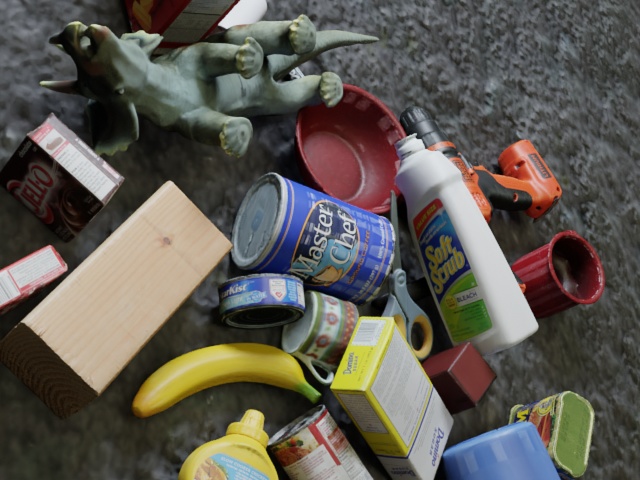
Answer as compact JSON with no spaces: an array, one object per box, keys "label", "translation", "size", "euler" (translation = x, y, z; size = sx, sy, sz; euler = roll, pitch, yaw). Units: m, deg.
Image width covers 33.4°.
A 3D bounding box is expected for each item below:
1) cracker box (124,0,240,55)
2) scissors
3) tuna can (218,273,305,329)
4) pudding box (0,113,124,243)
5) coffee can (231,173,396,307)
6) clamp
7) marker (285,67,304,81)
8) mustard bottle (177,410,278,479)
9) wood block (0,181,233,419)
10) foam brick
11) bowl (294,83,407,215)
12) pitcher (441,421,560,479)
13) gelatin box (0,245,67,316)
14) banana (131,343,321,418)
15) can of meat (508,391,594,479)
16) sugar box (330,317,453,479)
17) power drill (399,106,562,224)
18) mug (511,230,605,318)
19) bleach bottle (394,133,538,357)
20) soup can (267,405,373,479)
[{"label":"cracker box","translation":[-0.135,-0.310,1.089],"size":[0.071,0.214,0.164],"euler":[-6,73,-37]},{"label":"scissors","translation":[0.096,0.051,1.167],"size":[0.096,0.016,0.202],"euler":[8,89,-44]},{"label":"tuna can","translation":[-0.058,0.062,1.055],"size":[0.086,0.086,0.034],"euler":[7,67,-33]},{"label":"pudding box","translation":[-0.236,-0.054,0.965],"size":[0.090,0.114,0.039],"euler":[42,54,-11]},{"label":"coffee can","translation":[-0.007,0.001,1.108],"size":[0.140,0.103,0.103],"euler":[20,58,-27]},{"label":"clamp","translation":[0.147,0.039,1.243],"size":[0.209,0.036,0.164],"euler":[26,58,-20]},{"label":"marker","translation":[-0.036,-0.198,1.236],"size":[0.121,0.020,0.020],"euler":[52,50,-4]},{"label":"mustard bottle","translation":[-0.088,0.241,0.968],"size":[0.096,0.058,0.191],"euler":[30,55,-14]},{"label":"wood block","translation":[-0.183,0.052,0.968],"size":[0.091,0.090,0.205],"euler":[46,50,-8]},{"label":"foam brick","translation":[0.141,0.155,1.159],"size":[0.053,0.078,0.051],"euler":[50,49,-8]},{"label":"bowl","translation":[0.028,-0.094,1.208],"size":[0.161,0.055,0.162],"euler":[15,61,-29]},{"label":"pitcher","translation":[0.214,0.316,1.096],"size":[0.144,0.149,0.243],"euler":[-8,71,-38]},{"label":"gelatin box","translation":[-0.270,0.045,0.920],"size":[0.089,0.073,0.030],"euler":[-33,91,-41]},{"label":"banana","translation":[-0.093,0.130,1.019],"size":[0.197,0.037,0.070],"euler":[-1,37,-31]},{"label":"can of meat","translation":[0.257,0.227,1.203],"size":[0.057,0.084,0.102],"euler":[32,54,-19]},{"label":"sugar box","translation":[0.076,0.168,1.081],"size":[0.176,0.048,0.093],"euler":[61,42,-38]},{"label":"power drill","translation":[0.196,-0.088,1.314],"size":[0.187,0.057,0.184],"euler":[-3,56,-38]},{"label":"mug","translation":[0.290,0.038,1.315],"size":[0.093,0.082,0.117],"euler":[33,54,-19]},{"label":"bleach bottle","translation":[0.143,0.004,1.175],"size":[0.067,0.103,0.251],"euler":[-24,88,-40]},{"label":"soup can","translation":[0.004,0.221,1.036],"size":[0.068,0.069,0.102],"euler":[-34,91,-40]}]
